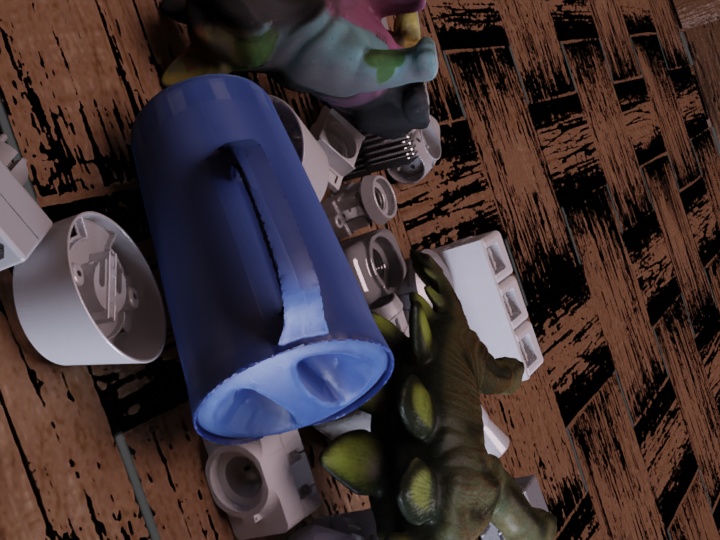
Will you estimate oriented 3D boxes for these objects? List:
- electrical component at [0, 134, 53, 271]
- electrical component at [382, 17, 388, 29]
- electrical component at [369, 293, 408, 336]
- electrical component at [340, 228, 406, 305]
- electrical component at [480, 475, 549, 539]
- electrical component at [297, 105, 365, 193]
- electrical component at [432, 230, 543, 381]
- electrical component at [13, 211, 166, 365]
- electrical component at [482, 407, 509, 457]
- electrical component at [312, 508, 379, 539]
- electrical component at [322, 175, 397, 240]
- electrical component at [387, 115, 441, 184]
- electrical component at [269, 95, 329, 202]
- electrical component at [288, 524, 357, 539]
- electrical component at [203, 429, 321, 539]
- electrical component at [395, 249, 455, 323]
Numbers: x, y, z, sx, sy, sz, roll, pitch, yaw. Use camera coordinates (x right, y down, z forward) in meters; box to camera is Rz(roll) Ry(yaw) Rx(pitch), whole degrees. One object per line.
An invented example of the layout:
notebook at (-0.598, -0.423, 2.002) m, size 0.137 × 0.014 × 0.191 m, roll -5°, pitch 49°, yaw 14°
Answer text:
electrical component at (-0.222, -0.052, 0.636) m, size 0.083 × 0.047 × 0.075 m, roll 56°, pitch 33°, yaw -27°
electrical component at (-0.033, -0.260, 1.028) m, size 0.089 × 0.062 × 0.150 m, roll -4°, pitch 78°, yaw -41°
electrical component at (0.021, 0.054, 0.994) m, size 0.066 × 0.048 × 0.055 m, roll -47°, pitch 124°, yaw -56°
electrical component at (0.000, 0.000, 0.970) m, size 0.095 × 0.059 × 0.053 m, roll -33°, pitch 104°, yaw -59°
electrical component at (0.143, 0.247, 1.078) m, size 0.077 × 0.066 × 0.047 m, roll -32°, pitch 104°, yaw -59°
electrical component at (-0.035, -0.102, 0.957) m, size 0.042 × 0.064 × 0.081 m, roll 41°, pitch 41°, yaw -22°
electrical component at (0.122, 0.044, 1.121) m, size 0.062 × 0.089 × 0.150 m, roll -28°, pitch 99°, yaw -60°
electrical component at (-0.167, 0.013, 0.673) m, size 0.099 × 0.064 × 0.099 m, roll -10°, pitch 90°, yaw -69°
electrical component at (0.119, 0.162, 1.108) m, size 0.065 × 0.044 × 0.044 m, roll 57°, pitch 33°, yaw -18°
electrical component at (-0.012, 0.212, 0.837) m, size 0.077 × 0.066 × 0.047 m, roll 31°, pitch 50°, yaw -49°
electrical component at (0.001, -0.061, 1.006) m, size 0.048 × 0.055 × 0.066 m, roll 62°, pitch 31°, yaw -18°
electrical component at (0.049, -0.144, 1.140) m, size 0.079 × 0.044 × 0.077 m, roll 56°, pitch 34°, yaw -27°
electrical component at (-0.075, -0.079, 0.848) m, size 0.064 × 0.099 × 0.099 m, roll 40°, pitch 43°, yaw -53°
electrical component at (-0.032, 0.230, 0.782) m, size 0.080 × 0.080 × 0.051 m, roll 67°, pitch 25°, yaw -10°
electrical component at (-0.074, 0.144, 0.781) m, size 0.056 × 0.050 × 0.089 m, roll -21°, pitch 93°, yaw -60°
electrical component at (0.058, 0.023, 1.064) m, size 0.080 × 0.051 × 0.080 m, roll 34°, pitch 48°, yaw -48°
